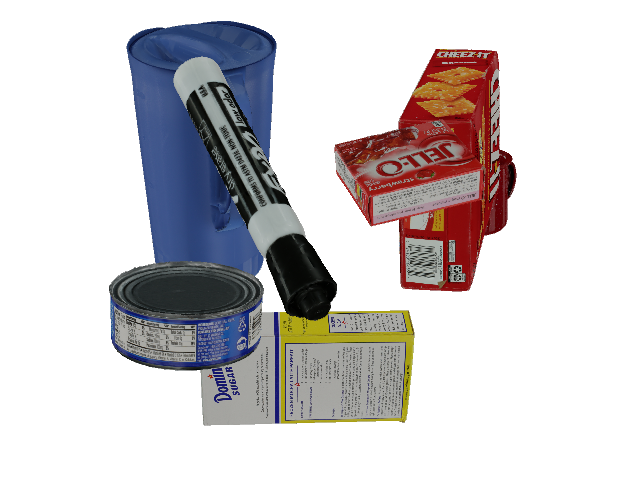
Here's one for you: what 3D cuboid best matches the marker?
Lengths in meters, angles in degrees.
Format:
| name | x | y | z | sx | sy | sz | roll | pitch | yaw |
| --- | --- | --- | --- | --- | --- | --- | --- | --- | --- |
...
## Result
| name | x | y | z | sx | sy | sz | roll | pitch | yaw |
| --- | --- | --- | --- | --- | --- | --- | --- | --- | --- |
| marker | -0.024 | -0.020 | 0.377 | 0.020 | 0.121 | 0.020 | -19 | -36 | -14 |

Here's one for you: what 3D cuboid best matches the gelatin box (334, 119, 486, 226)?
| name | x | y | z | sx | sy | sz | roll | pitch | yaw |
| --- | --- | --- | --- | --- | --- | --- | --- | --- | --- |
| gelatin box | 0.063 | -0.050 | 0.761 | 0.089 | 0.030 | 0.073 | -14 | 38 | -12 |

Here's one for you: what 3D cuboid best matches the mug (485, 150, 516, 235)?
| name | x | y | z | sx | sy | sz | roll | pitch | yaw |
| --- | --- | --- | --- | --- | --- | --- | --- | --- | --- |
| mug | 0.181 | -0.058 | 1.222 | 0.117 | 0.081 | 0.093 | -21 | 27 | -36 |

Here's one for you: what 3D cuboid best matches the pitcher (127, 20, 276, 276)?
| name | x | y | z | sx | sy | sz | roll | pitch | yaw |
| --- | --- | --- | --- | --- | --- | --- | --- | --- | --- |
| pitcher | -0.104 | -0.071 | 0.998 | 0.145 | 0.243 | 0.149 | 12 | 32 | 18 |

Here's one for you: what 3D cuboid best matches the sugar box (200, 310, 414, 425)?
| name | x | y | z | sx | sy | sz | roll | pitch | yaw |
| --- | --- | --- | --- | --- | --- | --- | --- | --- | --- |
| sugar box | -0.012 | 0.107 | 0.901 | 0.176 | 0.093 | 0.048 | 1 | 27 | -1 |

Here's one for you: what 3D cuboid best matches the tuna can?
| name | x | y | z | sx | sy | sz | roll | pitch | yaw |
| --- | --- | --- | --- | --- | --- | --- | --- | --- | --- |
| tuna can | -0.075 | 0.041 | 0.599 | 0.086 | 0.034 | 0.086 | 2 | 18 | -1 |

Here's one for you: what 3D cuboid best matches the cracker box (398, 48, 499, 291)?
| name | x | y | z | sx | sy | sz | roll | pitch | yaw |
| --- | --- | --- | --- | --- | --- | --- | --- | --- | --- |
| cracker box | 0.125 | -0.073 | 1.003 | 0.072 | 0.164 | 0.213 | 4 | 27 | 15 |
